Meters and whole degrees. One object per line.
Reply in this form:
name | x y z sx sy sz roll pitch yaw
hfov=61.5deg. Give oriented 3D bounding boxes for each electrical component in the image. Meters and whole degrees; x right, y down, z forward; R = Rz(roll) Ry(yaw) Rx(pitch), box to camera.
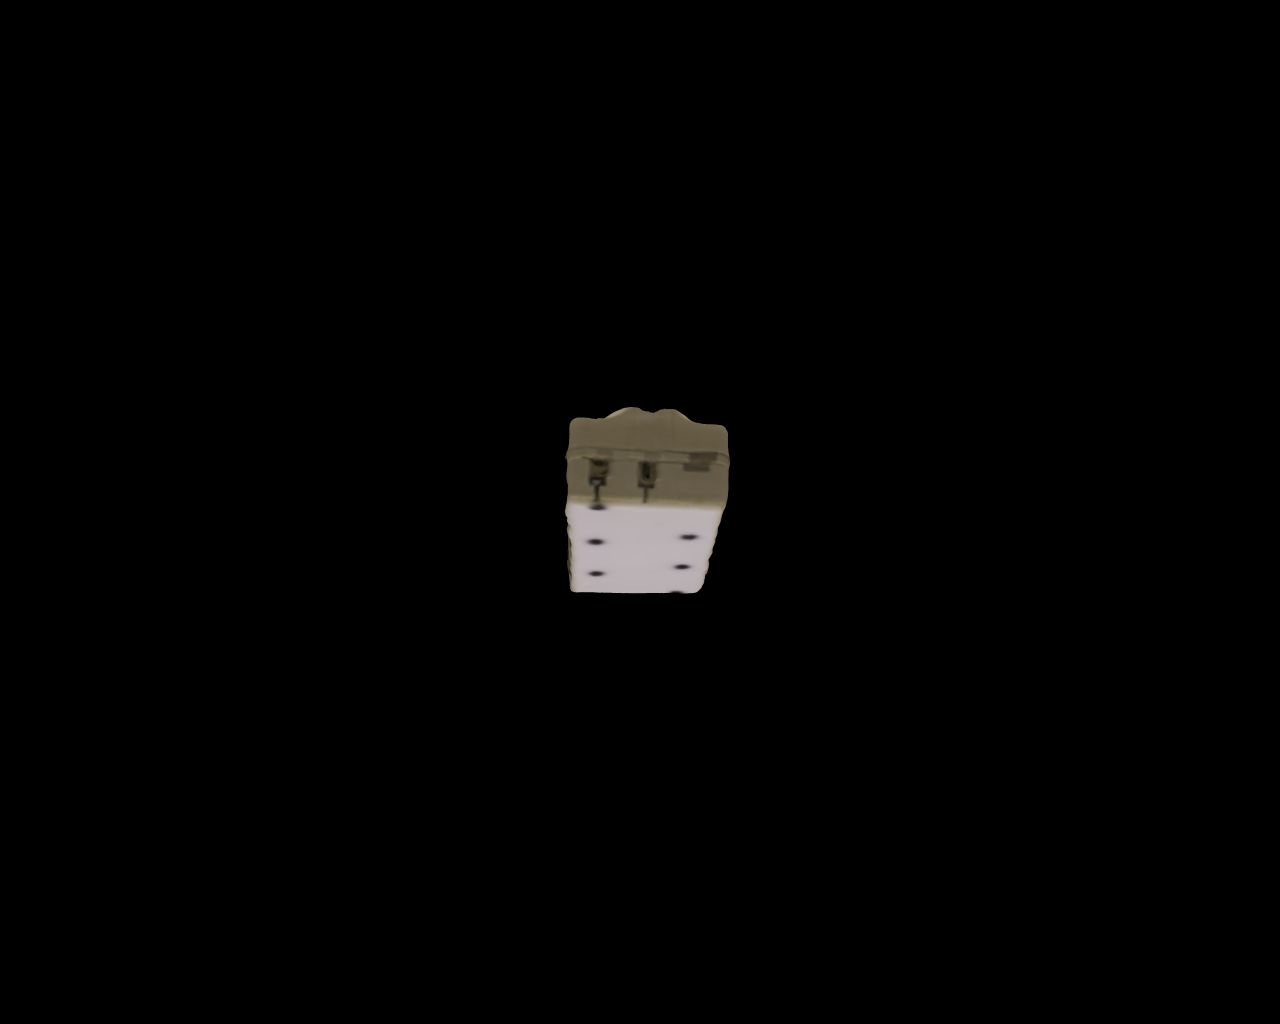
electrical component | 0.001 -0.003 0.650 0.089 0.062 0.150 1 -23 -3
